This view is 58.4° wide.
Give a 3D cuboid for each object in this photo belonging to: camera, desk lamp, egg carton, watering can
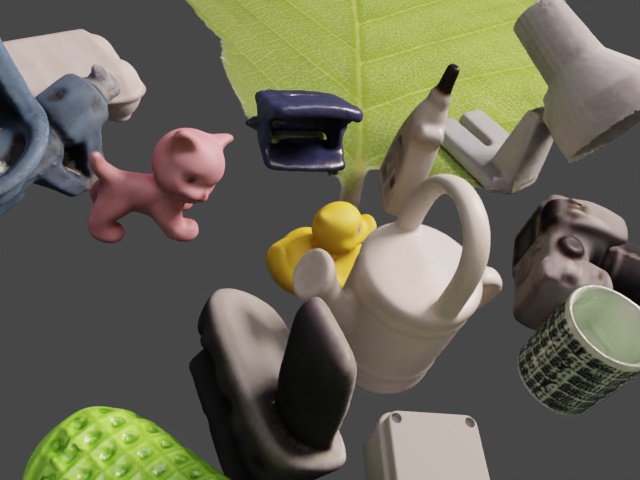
[{"bbox_3d":[0.281,0.027,0.590,0.137,0.101,0.143,21,46,0],"label":"camera"},{"bbox_3d":[0.257,-0.152,0.662,0.118,0.213,0.203,-22,60,-33],"label":"desk lamp"},{"bbox_3d":[-0.265,-0.158,0.586,0.151,0.069,0.107,-29,64,-36],"label":"egg carton"},{"bbox_3d":[0.067,0.035,0.444,0.173,0.194,0.100,-21,59,-32],"label":"watering can"}]

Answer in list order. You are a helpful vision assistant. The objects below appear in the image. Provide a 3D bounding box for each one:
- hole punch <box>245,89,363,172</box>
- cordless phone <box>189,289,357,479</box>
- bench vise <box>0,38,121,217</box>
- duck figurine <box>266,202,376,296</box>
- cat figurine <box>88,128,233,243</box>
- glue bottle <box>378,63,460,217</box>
[{"bbox_3d":[-0.019,-0.139,0.639,0.109,0.091,0.101,-2,51,-21],"label":"hole punch"},{"bbox_3d":[-0.025,0.074,0.384,0.094,0.185,0.147,-15,56,-29],"label":"cordless phone"},{"bbox_3d":[-0.255,-0.112,0.445,0.121,0.219,0.207,21,46,0],"label":"bench vise"},{"bbox_3d":[0.005,0.002,0.527,0.105,0.086,0.077,-9,53,-25],"label":"duck figurine"},{"bbox_3d":[-0.140,-0.059,0.508,0.128,0.117,0.067,-3,51,-21],"label":"cat figurine"},{"bbox_3d":[0.105,-0.107,0.597,0.037,0.173,0.078,9,47,-11],"label":"glue bottle"}]
